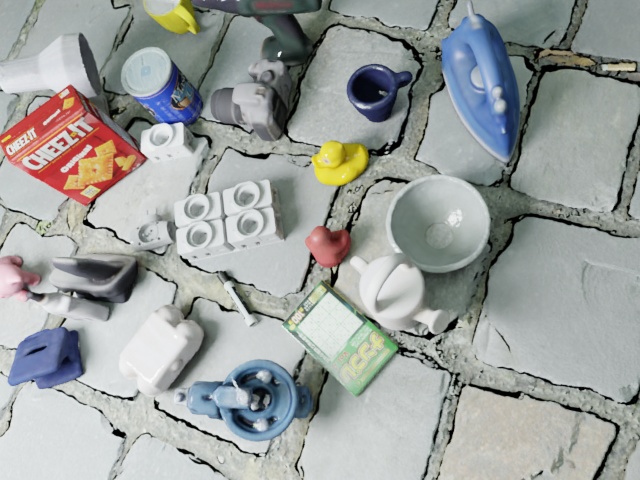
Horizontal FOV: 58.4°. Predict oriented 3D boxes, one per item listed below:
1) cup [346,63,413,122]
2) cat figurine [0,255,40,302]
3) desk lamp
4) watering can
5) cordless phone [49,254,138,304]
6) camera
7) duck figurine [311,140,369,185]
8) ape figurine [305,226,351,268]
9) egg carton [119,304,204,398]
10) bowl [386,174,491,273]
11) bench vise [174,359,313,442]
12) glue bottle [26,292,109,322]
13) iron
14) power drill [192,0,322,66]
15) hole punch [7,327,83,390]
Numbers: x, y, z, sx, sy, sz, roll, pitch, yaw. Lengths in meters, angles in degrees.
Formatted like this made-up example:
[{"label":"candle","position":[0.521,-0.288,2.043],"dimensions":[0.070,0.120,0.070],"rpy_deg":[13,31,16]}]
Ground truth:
[{"label":"cup","position":[0.112,-0.260,1.031],"dimensions":[0.117,0.095,0.091],"rpy_deg":[-19,70,8]},{"label":"cat figurine","position":[-0.605,0.068,1.092],"dimensions":[0.127,0.118,0.067],"rpy_deg":[30,82,20]},{"label":"desk lamp","position":[-0.506,-0.297,1.130],"dimensions":[0.203,0.214,0.118],"rpy_deg":[-18,70,8]},{"label":"watering can","position":[0.118,0.077,0.872],"dimensions":[0.172,0.194,0.101],"rpy_deg":[14,77,18]},{"label":"cordless phone","position":[-0.429,0.050,1.019],"dimensions":[0.147,0.185,0.094],"rpy_deg":[0,73,14]},{"label":"camera","position":[-0.136,-0.274,1.093],"dimensions":[0.136,0.101,0.143],"rpy_deg":[7,75,16]},{"label":"duck figurine","position":[0.033,-0.148,1.021],"dimensions":[0.104,0.086,0.077],"rpy_deg":[-21,69,7]},{"label":"ape figurine","position":[0.009,0.003,0.976],"dimensions":[0.077,0.092,0.076],"rpy_deg":[10,76,17]},{"label":"egg carton","position":[-0.276,0.193,0.999],"dimensions":[0.107,0.069,0.150],"rpy_deg":[34,83,21]},{"label":"bowl","position":[0.195,-0.019,0.947],"dimensions":[0.167,0.075,0.167],"rpy_deg":[-4,72,13]},{"label":"bench vise","position":[-0.132,0.252,0.865],"dimensions":[0.207,0.220,0.121],"rpy_deg":[-19,70,8]},{"label":"glue bottle","position":[-0.452,0.114,1.011],"dimensions":[0.078,0.173,0.037],"rpy_deg":[2,74,15]},{"label":"iron","position":[0.283,-0.271,0.967],"dimensions":[0.118,0.142,0.258],"rpy_deg":[-16,70,9]},{"label":"power drill","position":[-0.099,-0.412,1.069],"dimensions":[0.229,0.209,0.075],"rpy_deg":[-5,72,12]},{"label":"hole punch","position":[-0.502,0.211,1.037],"dimensions":[0.108,0.091,0.101],"rpy_deg":[-20,69,7]}]
